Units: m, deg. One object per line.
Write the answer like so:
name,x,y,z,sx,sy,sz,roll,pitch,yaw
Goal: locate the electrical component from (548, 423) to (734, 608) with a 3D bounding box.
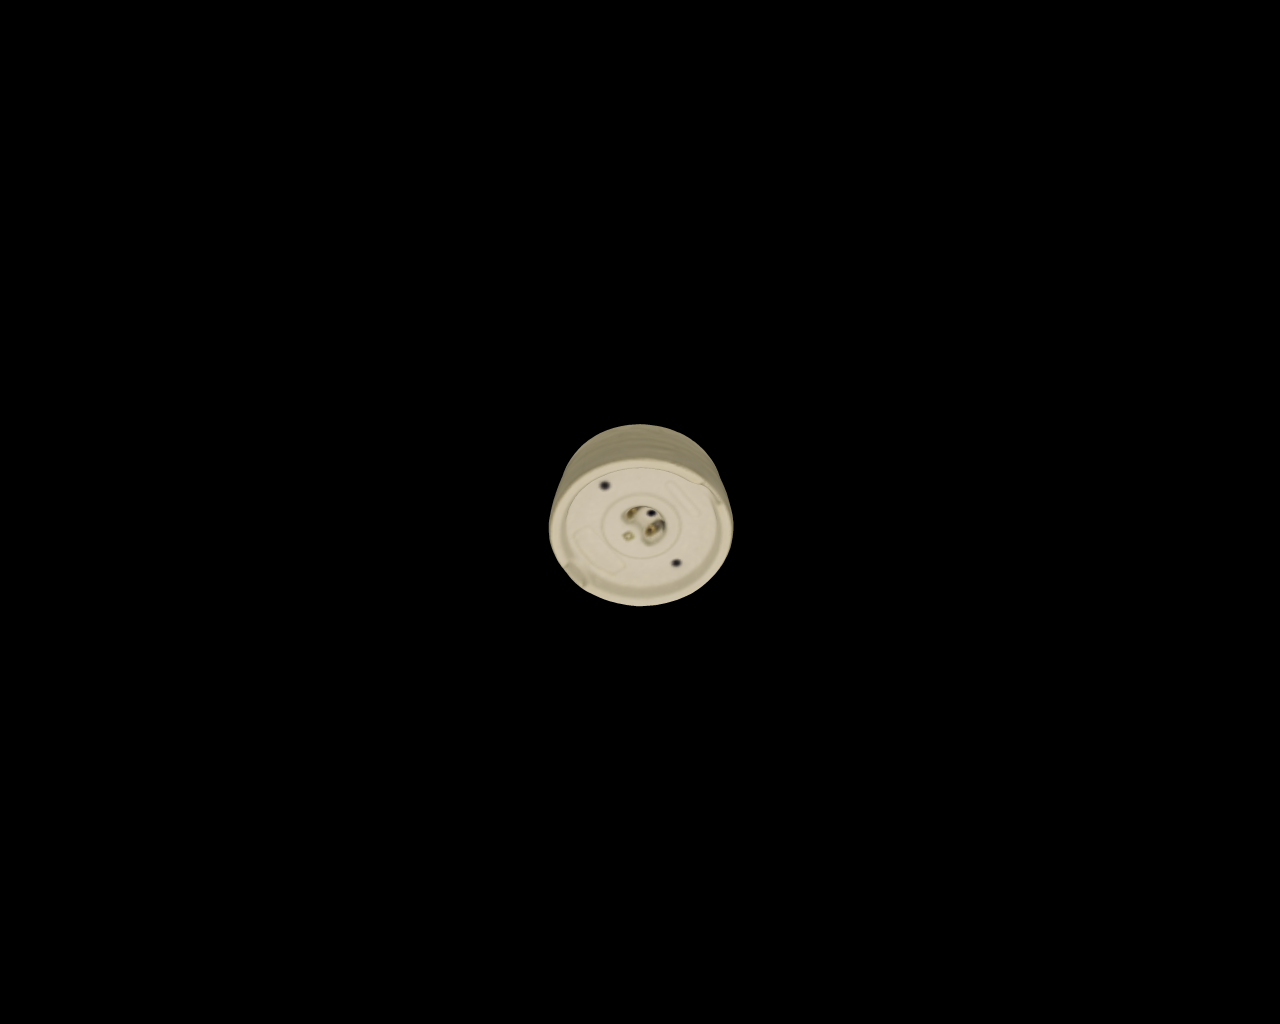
electrical component,0.001,-0.003,0.650,0.108,0.108,0.060,0,34,0
